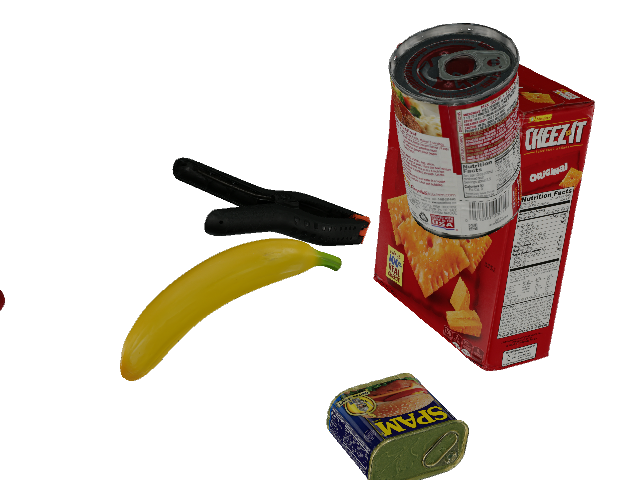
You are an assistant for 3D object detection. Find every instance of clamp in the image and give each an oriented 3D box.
[{"bbox_3d":[-0.043,-0.026,1.089,0.209,0.036,0.164,14,20,-18],"label":"clamp"}]

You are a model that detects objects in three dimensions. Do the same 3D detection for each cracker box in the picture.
[{"bbox_3d":[0.116,-0.031,0.828,0.072,0.214,0.164,-12,31,-27],"label":"cracker box"}]

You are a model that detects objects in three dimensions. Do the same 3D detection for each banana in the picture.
[{"bbox_3d":[-0.082,0.047,0.816,0.198,0.069,0.037,-27,34,9],"label":"banana"}]

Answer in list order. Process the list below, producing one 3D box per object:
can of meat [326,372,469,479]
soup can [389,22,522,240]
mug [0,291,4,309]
[{"bbox_3d":[0.067,0.169,0.959,0.101,0.057,0.084,-11,32,-27],"label":"can of meat"},{"bbox_3d":[0.077,-0.058,0.590,0.068,0.068,0.102,-7,-46,6],"label":"soup can"},{"bbox_3d":[-0.247,0.075,0.637,0.093,0.081,0.117,20,24,36],"label":"mug"}]
